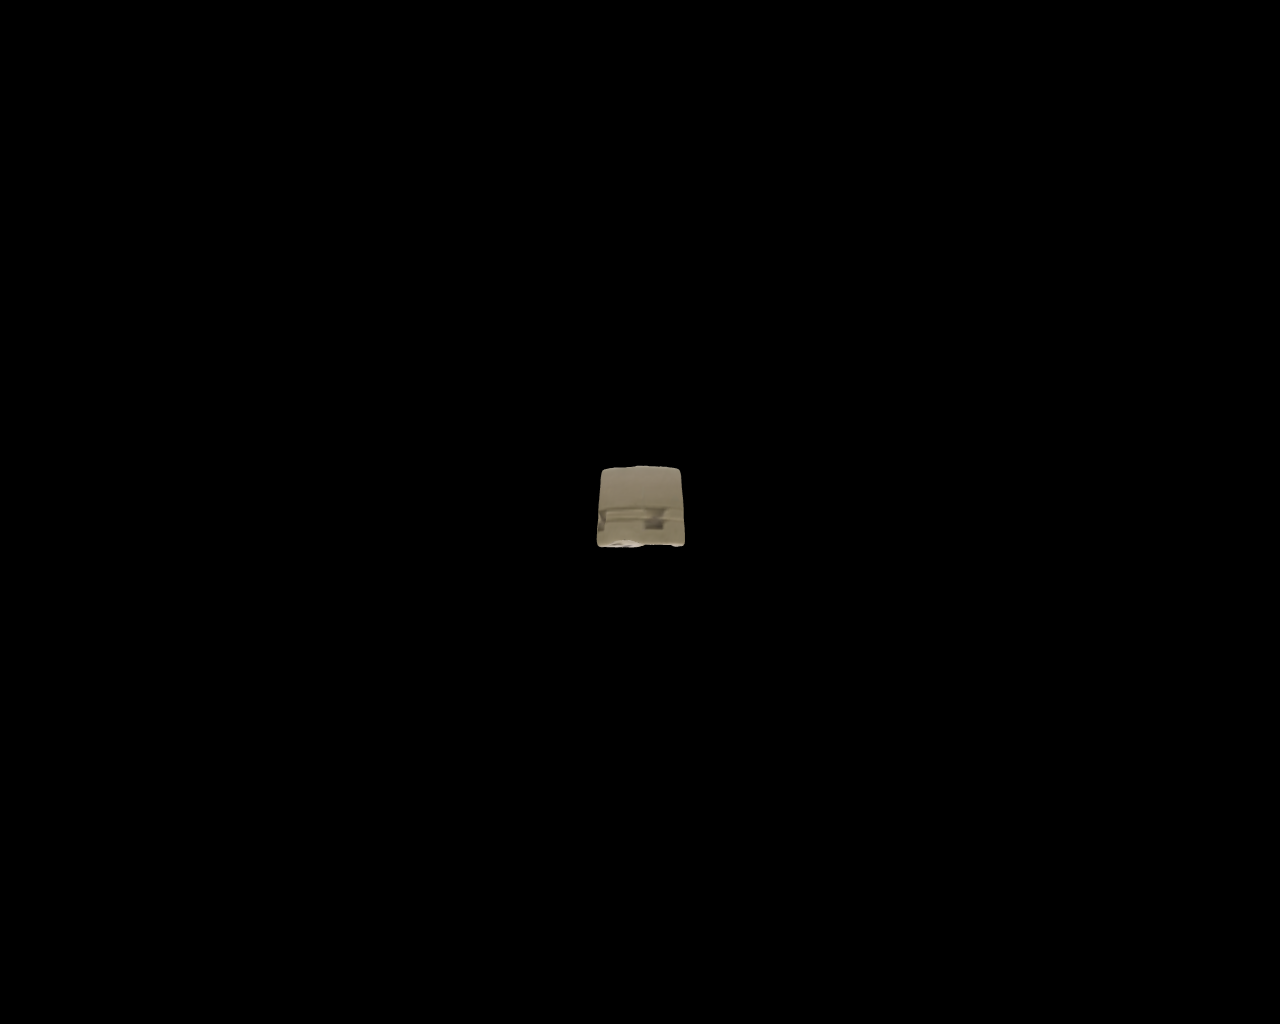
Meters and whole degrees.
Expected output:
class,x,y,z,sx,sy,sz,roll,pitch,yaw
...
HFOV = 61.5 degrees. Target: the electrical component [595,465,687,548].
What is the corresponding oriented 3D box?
class,x,y,z,sx,sy,sz,roll,pitch,yaw
electrical component,0.001,-0.003,0.650,0.055,0.047,0.055,0,-4,0
